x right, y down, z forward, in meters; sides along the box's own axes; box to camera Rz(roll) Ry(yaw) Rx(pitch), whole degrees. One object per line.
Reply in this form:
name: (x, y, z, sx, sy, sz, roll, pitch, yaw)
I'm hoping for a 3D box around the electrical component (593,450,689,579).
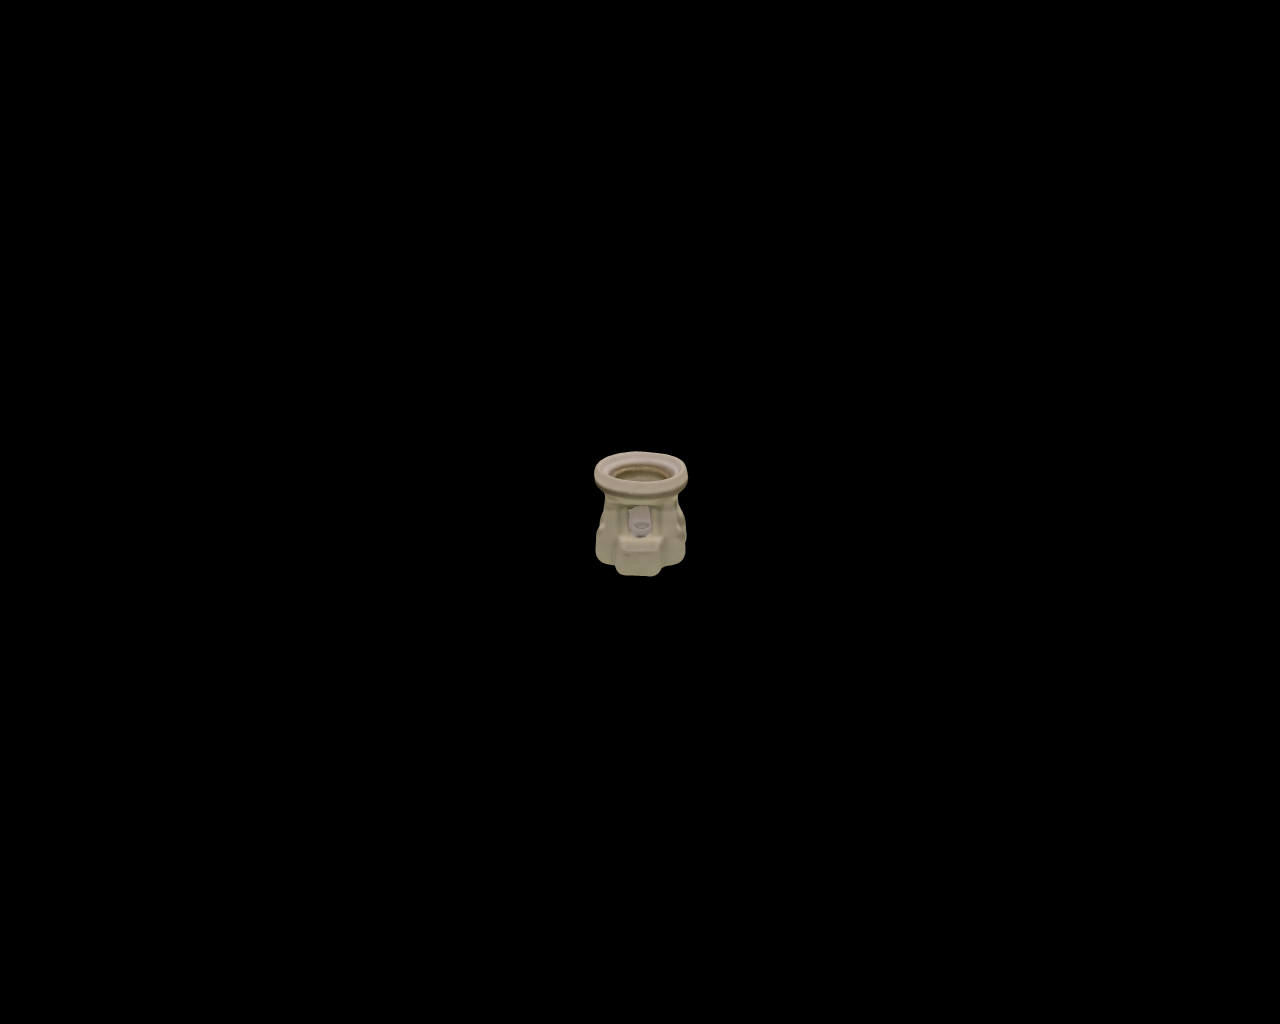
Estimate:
electrical component: (0.001, -0.003, 0.650, 0.058, 0.056, 0.078, 1, 24, 3)
